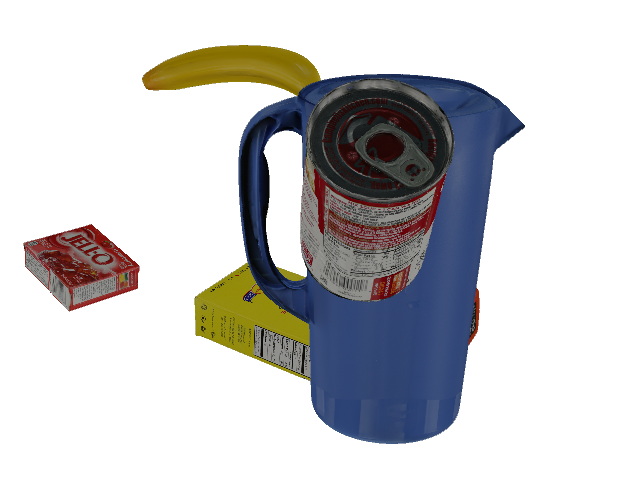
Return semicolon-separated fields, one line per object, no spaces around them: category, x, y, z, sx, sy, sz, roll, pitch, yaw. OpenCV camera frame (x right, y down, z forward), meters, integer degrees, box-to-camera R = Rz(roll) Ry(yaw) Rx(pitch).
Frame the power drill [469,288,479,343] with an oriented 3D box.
power drill;0.060;0.081;1.115;0.188;0.057;0.184;11;29;24

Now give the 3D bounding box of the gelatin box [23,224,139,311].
gelatin box;-0.222;0.023;0.989;0.073;0.030;0.089;-18;40;-36

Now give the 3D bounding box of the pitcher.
pitcher;0.038;0.011;0.734;0.149;0.243;0.144;17;25;37

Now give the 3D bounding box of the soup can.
soup can;0.025;-0.021;0.524;0.068;0.068;0.102;0;-30;-3

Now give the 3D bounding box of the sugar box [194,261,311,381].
sugar box;-0.011;0.073;0.907;0.176;0.048;0.093;16;30;27

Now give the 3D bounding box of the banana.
banana;-0.079;-0.167;1.058;0.198;0.037;0.069;10;44;20
